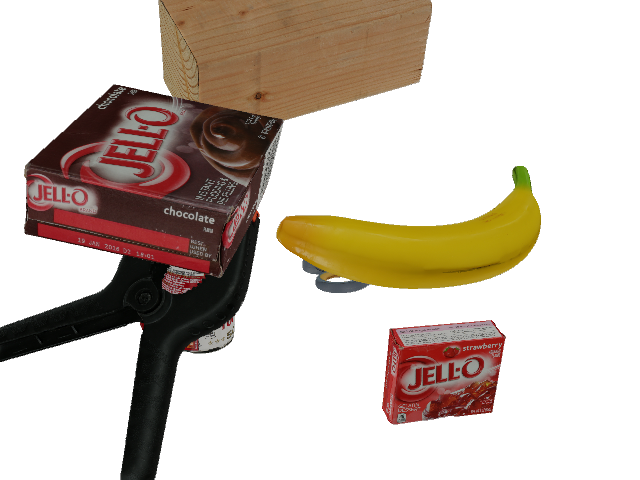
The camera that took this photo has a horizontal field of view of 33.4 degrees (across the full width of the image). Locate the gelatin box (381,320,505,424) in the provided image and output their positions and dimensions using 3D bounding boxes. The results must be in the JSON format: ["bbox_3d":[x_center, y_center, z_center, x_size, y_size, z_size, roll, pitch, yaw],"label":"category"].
[{"bbox_3d":[0.095,0.103,0.837,0.089,0.073,0.030,-4,29,-15],"label":"gelatin box"}]

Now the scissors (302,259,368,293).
[{"bbox_3d":[0.078,0.036,1.178,0.202,0.016,0.096,3,23,5],"label":"scissors"}]

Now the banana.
[{"bbox_3d":[0.069,0.000,0.646,0.197,0.037,0.070,-12,46,-33],"label":"banana"}]

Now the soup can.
[{"bbox_3d":[-0.110,0.041,0.949,0.068,0.102,0.068,2,26,-1],"label":"soup can"}]

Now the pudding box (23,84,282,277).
[{"bbox_3d":[-0.073,-0.031,0.491,0.090,0.039,0.113,13,26,4],"label":"pudding box"}]

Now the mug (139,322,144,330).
[{"bbox_3d":[-0.164,0.063,1.185,0.093,0.081,0.117,12,33,19],"label":"mug"}]

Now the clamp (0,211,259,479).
[{"bbox_3d":[-0.124,0.045,0.723,0.165,0.210,0.036,28,-17,23],"label":"clamp"}]

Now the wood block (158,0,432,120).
[{"bbox_3d":[-0.021,-0.166,0.895,0.205,0.090,0.091,-18,-36,-18],"label":"wood block"}]
